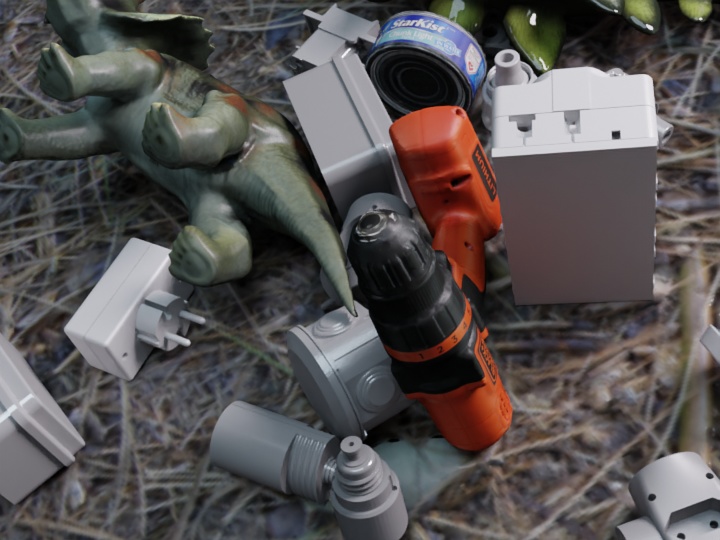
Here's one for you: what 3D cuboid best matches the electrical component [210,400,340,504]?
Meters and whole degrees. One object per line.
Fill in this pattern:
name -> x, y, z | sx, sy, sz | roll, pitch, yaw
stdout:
electrical component -> -0.045, 0.111, 0.649 | 0.081, 0.043, 0.043 | 15, 59, 24

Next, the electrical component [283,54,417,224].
electrical component -> -0.005, -0.090, 0.767 | 0.057, 0.078, 0.113 | -23, 52, 0

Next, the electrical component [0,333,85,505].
electrical component -> -0.238, 0.085, 0.696 | 0.057, 0.078, 0.113 | -40, 55, -12

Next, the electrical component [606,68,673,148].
electrical component -> 0.189, -0.108, 0.753 | 0.062, 0.048, 0.048 | 38, 70, 26

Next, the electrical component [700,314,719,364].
electrical component -> 0.233, 0.042, 0.613 | 0.057, 0.078, 0.058 | -42, 48, 11

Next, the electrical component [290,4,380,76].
electrical component -> -0.017, -0.169, 0.852 | 0.081, 0.042, 0.063 | 29, 69, 31

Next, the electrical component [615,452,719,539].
electrical component -> 0.162, 0.147, 0.570 | 0.079, 0.043, 0.077 | -20, 52, -1

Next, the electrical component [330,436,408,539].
electrical component -> 0.003, 0.125, 0.609 | 0.040, 0.078, 0.040 | -9, 38, 7

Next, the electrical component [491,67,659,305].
electrical component -> 0.132, -0.046, 0.653 | 0.089, 0.150, 0.061 | -3, 55, 12

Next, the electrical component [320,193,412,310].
electrical component -> 0.000, 0.000, 0.713 | 0.079, 0.044, 0.077 | -36, 36, 36

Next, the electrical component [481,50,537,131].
electrical component -> 0.109, -0.130, 0.777 | 0.048, 0.062, 0.048 | -7, 53, 9

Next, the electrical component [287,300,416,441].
electrical component -> -0.007, 0.062, 0.654 | 0.051, 0.080, 0.080 | -29, 52, -14

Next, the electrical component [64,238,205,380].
electrical component -> -0.141, 0.031, 0.730 | 0.076, 0.047, 0.083 | 18, 60, 25
